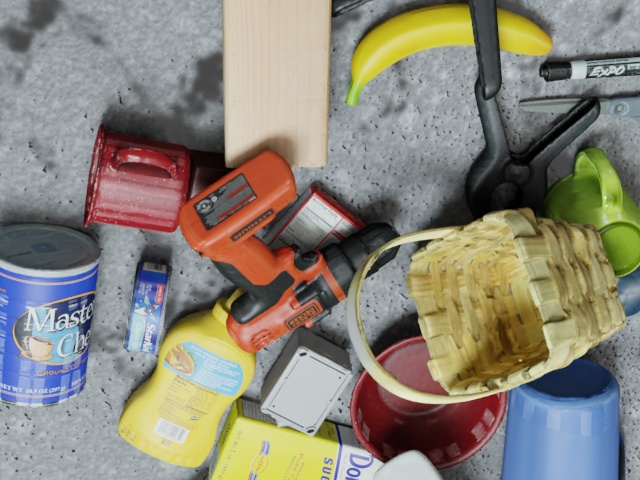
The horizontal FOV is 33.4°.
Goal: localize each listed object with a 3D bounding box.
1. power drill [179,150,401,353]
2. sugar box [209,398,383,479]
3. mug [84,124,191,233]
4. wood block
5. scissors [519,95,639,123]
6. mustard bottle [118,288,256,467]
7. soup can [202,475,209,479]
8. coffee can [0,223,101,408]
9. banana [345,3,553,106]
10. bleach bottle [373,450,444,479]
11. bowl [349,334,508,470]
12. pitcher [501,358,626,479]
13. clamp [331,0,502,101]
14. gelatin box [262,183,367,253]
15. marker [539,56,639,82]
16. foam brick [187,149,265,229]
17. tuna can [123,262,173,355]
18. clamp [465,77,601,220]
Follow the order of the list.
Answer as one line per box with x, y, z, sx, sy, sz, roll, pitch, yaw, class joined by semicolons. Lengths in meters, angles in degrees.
-0.027;0.006;0.943;0.184;0.057;0.187;-35;139;-2;power drill
-0.020;0.234;1.118;0.176;0.048;0.093;18;111;-12;sugar box
-0.160;-0.055;0.945;0.081;0.117;0.093;9;68;-16;mug
-0.039;-0.173;0.917;0.090;0.090;0.206;-1;113;-6;wood block
0.295;-0.112;1.023;0.202;0.016;0.096;-14;116;2;scissors
-0.118;0.129;1.055;0.096;0.058;0.192;27;108;-11;mustard bottle
-0.132;0.305;1.124;0.102;0.068;0.068;-44;111;11;soup can
-0.261;0.068;0.988;0.102;0.103;0.140;7;112;-10;coffee can
0.110;-0.179;0.962;0.198;0.037;0.069;-14;121;-1;banana
0.134;0.315;1.114;0.068;0.103;0.250;-31;137;2;bleach bottle
0.107;0.156;1.094;0.162;0.055;0.162;-2;113;-6;bowl
0.257;0.245;1.119;0.145;0.149;0.243;1;112;8;pitcher
0.113;-0.245;0.915;0.164;0.036;0.210;22;94;-1;clamp
-0.007;0.001;1.029;0.073;0.030;0.089;37;104;-18;gelatin box
0.264;-0.160;0.996;0.121;0.020;0.020;-5;114;-5;marker
-0.085;-0.047;0.981;0.078;0.053;0.051;7;112;-18;foam brick
-0.163;0.064;1.007;0.033;0.086;0.086;10;112;-9;tuna can
0.195;-0.073;1.014;0.120;0.039;0.171;7;119;1;clamp
